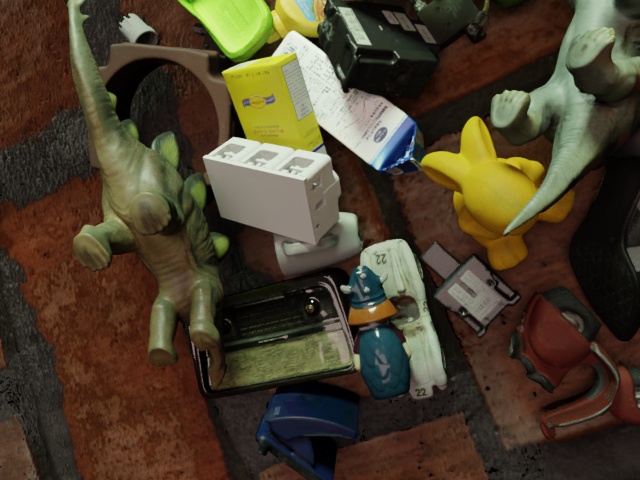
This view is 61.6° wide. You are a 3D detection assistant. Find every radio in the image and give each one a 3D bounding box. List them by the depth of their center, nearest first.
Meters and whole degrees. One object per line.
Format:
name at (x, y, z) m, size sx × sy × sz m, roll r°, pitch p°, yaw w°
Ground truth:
radio at (-0.058, 0.122, 0.714) m, size 0.230 × 0.073 × 0.131 m, roll -15°, pitch 87°, yaw 16°

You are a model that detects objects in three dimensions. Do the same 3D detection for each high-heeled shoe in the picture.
high-heeled shoe at (0.362, -0.019, 0.603) m, size 0.145 × 0.086 × 0.248 m, roll -23°, pitch 110°, yaw -20°

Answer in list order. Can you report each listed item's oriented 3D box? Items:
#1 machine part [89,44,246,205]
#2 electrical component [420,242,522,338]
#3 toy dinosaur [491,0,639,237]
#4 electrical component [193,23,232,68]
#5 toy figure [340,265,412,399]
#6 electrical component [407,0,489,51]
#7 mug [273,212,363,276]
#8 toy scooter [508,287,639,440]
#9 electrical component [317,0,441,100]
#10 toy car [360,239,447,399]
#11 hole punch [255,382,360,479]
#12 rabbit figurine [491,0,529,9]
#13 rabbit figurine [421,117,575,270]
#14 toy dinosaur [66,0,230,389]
machine part at (-0.201, -0.154, 0.725) m, size 0.202 × 0.087 × 0.200 m, roll 8°, pitch 107°, yaw 8°
electrical component at (0.176, 0.051, 0.655) m, size 0.075 × 0.048 × 0.119 m, roll -45°, pitch 81°, yaw 12°
toy dinosaur at (0.282, -0.171, 0.529) m, size 0.131 × 0.192 × 0.404 m, roll 20°, pitch 88°, yaw 59°
electrical component at (-0.142, -0.272, 0.757) m, size 0.094 × 0.021 × 0.063 m, roll 20°, pitch 97°, yaw 15°
toy figure at (0.064, 0.106, 0.630) m, size 0.058 × 0.064 × 0.154 m, roll -26°, pitch 76°, yaw 60°
electrical component at (0.159, -0.280, 0.653) m, size 0.078 × 0.045 × 0.102 m, roll -28°, pitch 83°, yaw 14°
mug at (-0.001, -0.002, 0.681) m, size 0.107 × 0.109 × 0.080 m, roll -11°, pitch 89°, yaw 5°
toy scooter at (0.281, 0.152, 0.613) m, size 0.135 × 0.075 × 0.184 m, roll -43°, pitch 84°, yaw 15°
electrical component at (0.075, -0.225, 0.635) m, size 0.058 × 0.134 × 0.115 m, roll 119°, pitch 142°, yaw -49°
toy car at (0.104, 0.099, 0.673) m, size 0.074 × 0.056 × 0.201 m, roll -15°, pitch 87°, yaw 17°
hole punch at (-0.011, 0.227, 0.677) m, size 0.116 × 0.142 × 0.092 m, roll 32°, pitch 102°, yaw 0°
rabbit figurine at (0.224, -0.357, 0.612) m, size 0.159 × 0.121 × 0.170 m, roll -16°, pitch 101°, yaw 8°
rabbit figurine at (0.195, -0.054, 0.582) m, size 0.122 × 0.173 × 0.162 m, roll -38°, pitch 85°, yaw 18°
toy dinosaur at (-0.187, -0.031, 0.600) m, size 0.105 × 0.199 × 0.470 m, roll -14°, pitch 114°, yaw 5°
